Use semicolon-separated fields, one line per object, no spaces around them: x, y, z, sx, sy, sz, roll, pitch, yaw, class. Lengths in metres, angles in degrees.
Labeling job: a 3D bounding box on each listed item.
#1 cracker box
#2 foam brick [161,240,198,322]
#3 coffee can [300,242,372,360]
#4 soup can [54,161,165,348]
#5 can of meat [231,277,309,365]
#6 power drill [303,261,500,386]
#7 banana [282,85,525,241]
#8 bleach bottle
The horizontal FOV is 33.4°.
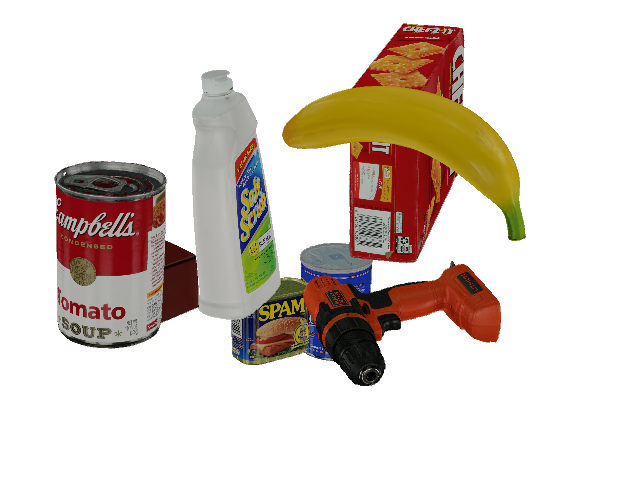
0.086;-0.099;1.016;0.072;0.164;0.213;7;28;16;cracker box
-0.152;0.040;0.931;0.078;0.051;0.053;-21;30;-34;foam brick
0.022;0.086;1.522;0.103;0.140;0.103;1;21;0;coffee can
-0.133;0.008;0.675;0.068;0.102;0.068;4;22;-2;soup can
-0.060;0.097;1.293;0.101;0.084;0.058;-10;18;-36;can of meat
0.089;0.083;1.115;0.187;0.057;0.184;-6;28;-15;power drill
0.054;-0.066;0.695;0.198;0.070;0.037;27;13;34;banana
-0.098;-0.050;1.116;0.068;0.251;0.102;7;27;27;bleach bottle
